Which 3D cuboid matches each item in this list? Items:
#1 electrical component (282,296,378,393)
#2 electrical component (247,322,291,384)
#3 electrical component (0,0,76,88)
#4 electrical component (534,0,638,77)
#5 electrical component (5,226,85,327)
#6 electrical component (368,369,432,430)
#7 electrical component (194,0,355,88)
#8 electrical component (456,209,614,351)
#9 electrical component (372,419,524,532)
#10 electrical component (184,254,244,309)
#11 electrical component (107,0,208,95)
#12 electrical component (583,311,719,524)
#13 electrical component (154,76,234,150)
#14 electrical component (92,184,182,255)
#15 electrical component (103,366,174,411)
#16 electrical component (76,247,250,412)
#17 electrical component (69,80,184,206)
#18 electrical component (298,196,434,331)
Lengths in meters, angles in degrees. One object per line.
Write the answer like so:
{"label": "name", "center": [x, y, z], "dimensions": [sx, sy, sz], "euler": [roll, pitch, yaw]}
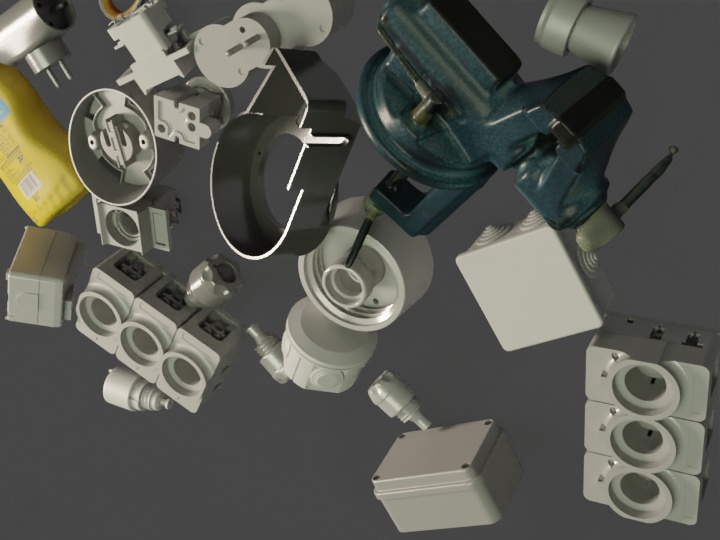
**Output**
{"label": "electrical component", "center": [-0.029, 0.064, 0.939], "dimensions": [0.080, 0.080, 0.051], "euler": [32, 134, 10]}
{"label": "electrical component", "center": [-0.081, 0.075, 1.005], "dimensions": [0.061, 0.035, 0.035], "euler": [47, 130, 0]}
{"label": "electrical component", "center": [-0.281, -0.199, 0.947], "dimensions": [0.077, 0.043, 0.079], "euler": [-21, 106, 37]}
{"label": "electrical component", "center": [0.151, -0.160, 0.719], "dimensions": [0.055, 0.045, 0.045], "euler": [28, 128, 14]}
{"label": "electrical component", "center": [-0.308, 0.003, 1.064], "dimensions": [0.061, 0.096, 0.061], "euler": [9, 127, -8]}
{"label": "electrical component", "center": [0.039, 0.119, 0.962], "dimensions": [0.061, 0.035, 0.035], "euler": [42, 130, -1]}
{"label": "electrical component", "center": [-0.075, -0.179, 0.820], "dimensions": [0.138, 0.073, 0.052], "euler": [-19, 108, 37]}
{"label": "electrical component", "center": [0.136, 0.005, 0.826], "dimensions": [0.100, 0.048, 0.099], "euler": [-20, 107, 37]}
{"label": "electrical component", "center": [0.076, 0.181, 0.950], "dimensions": [0.113, 0.078, 0.057], "euler": [-16, 112, 36]}
{"label": "electrical component", "center": [-0.140, 0.015, 0.996], "dimensions": [0.043, 0.043, 0.062], "euler": [50, 132, -6]}
{"label": "electrical component", "center": [-0.169, -0.186, 0.883], "dimensions": [0.081, 0.042, 0.063], "euler": [-16, 120, 32]}
{"label": "electrical component", "center": [0.225, 0.117, 0.835], "dimensions": [0.089, 0.061, 0.150], "euler": [10, 122, 25]}
{"label": "electrical component", "center": [-0.137, -0.133, 0.896], "dimensions": [0.066, 0.055, 0.048], "euler": [19, 126, 19]}
{"label": "electrical component", "center": [-0.200, -0.050, 0.978], "dimensions": [0.081, 0.064, 0.042], "euler": [14, 123, 22]}
{"label": "electrical component", "center": [-0.230, 0.128, 1.119], "dimensions": [0.078, 0.040, 0.040], "euler": [16, 125, 21]}
{"label": "electrical component", "center": [-0.195, 0.058, 1.042], "dimensions": [0.150, 0.061, 0.089], "euler": [34, 130, 8]}
{"label": "electrical component", "center": [-0.205, -0.114, 0.941], "dimensions": [0.099, 0.064, 0.099], "euler": [15, 124, 23]}
{"label": "electrical component", "center": [0.000, 0.000, 0.894], "dimensions": [0.108, 0.060, 0.108], "euler": [15, 124, 22]}
